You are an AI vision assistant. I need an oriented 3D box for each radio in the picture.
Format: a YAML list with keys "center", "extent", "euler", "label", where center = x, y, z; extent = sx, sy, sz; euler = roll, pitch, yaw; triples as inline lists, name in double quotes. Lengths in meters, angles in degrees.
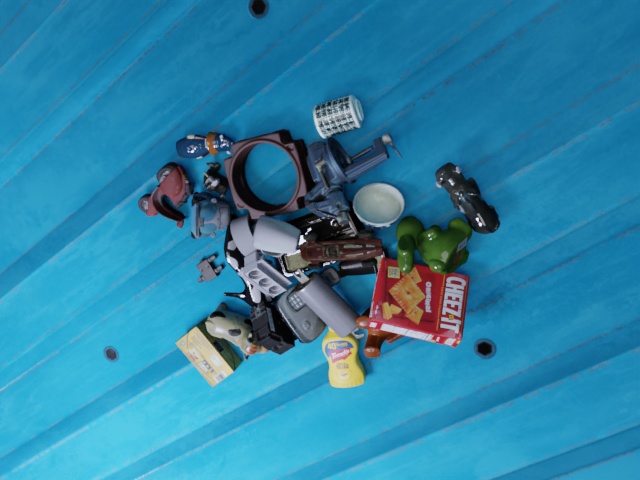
- center: [-0.003, -0.004, 1.349]
  extent: [0.230, 0.073, 0.131]
  euler: [-19, 100, 20]
  label: "radio"

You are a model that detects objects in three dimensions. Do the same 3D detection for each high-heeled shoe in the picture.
- center: [-0.183, 0.057, 1.431]
  extent: [0.145, 0.086, 0.248]
  euler: [3, 92, -16]
  label: "high-heeled shoe"

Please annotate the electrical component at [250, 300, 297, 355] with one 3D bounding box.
- center: [-0.119, 0.235, 1.419]
  extent: [0.058, 0.115, 0.134]
  euler: [-31, 139, 22]
  label: "electrical component"

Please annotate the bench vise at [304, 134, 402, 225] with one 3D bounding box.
- center: [0.066, -0.158, 1.236]
  extent: [0.241, 0.128, 0.224]
  euler: [-28, 54, 21]
  label: "bench vise"

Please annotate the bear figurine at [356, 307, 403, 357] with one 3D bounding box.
- center: [0.206, 0.209, 1.325]
  extent: [0.196, 0.132, 0.120]
  euler: [-5, 108, 24]
  label: "bear figurine"

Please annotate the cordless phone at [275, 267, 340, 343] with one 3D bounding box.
- center: [-0.009, 0.166, 1.406]
  extent: [0.184, 0.089, 0.146]
  euler: [-35, 94, 3]
  label: "cordless phone"

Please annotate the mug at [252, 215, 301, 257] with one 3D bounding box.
- center: [-0.103, 0.001, 1.305]
  extent: [0.107, 0.081, 0.109]
  euler: [13, 127, 6]
  label: "mug"

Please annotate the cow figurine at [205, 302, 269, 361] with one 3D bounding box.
- center: [-0.219, 0.251, 1.457]
  extent: [0.195, 0.127, 0.085]
  euler: [21, 113, 12]
  label: "cow figurine"

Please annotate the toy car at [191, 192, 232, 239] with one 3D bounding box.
- center: [-0.280, -0.066, 1.383]
  extent: [0.103, 0.162, 0.109]
  euler: [3, 107, -10]
  label: "toy car"

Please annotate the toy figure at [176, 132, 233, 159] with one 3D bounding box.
- center: [-0.291, -0.244, 1.373]
  extent: [0.155, 0.064, 0.058]
  euler: [-6, 67, 13]
  label: "toy figure"

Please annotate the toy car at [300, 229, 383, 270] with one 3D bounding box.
- center: [0.048, 0.024, 1.276]
  extent: [0.202, 0.053, 0.089]
  euler: [-2, 102, 19]
  label: "toy car"

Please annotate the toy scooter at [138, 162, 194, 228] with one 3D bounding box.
- center: [-0.394, -0.109, 1.433]
  extent: [0.135, 0.075, 0.184]
  euler: [44, 115, 0]
  label: "toy scooter"

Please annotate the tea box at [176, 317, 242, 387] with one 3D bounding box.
- center: [-0.317, 0.320, 1.535]
  extent: [0.098, 0.068, 0.169]
  euler: [-36, 92, 21]
  label: "tea box"

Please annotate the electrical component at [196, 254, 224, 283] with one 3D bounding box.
- center: [-0.312, 0.081, 1.491]
  extent: [0.094, 0.021, 0.063]
  euler: [-31, 95, 22]
  label: "electrical component"

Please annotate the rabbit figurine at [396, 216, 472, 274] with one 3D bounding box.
- center: [0.243, 0.013, 1.253]
  extent: [0.170, 0.159, 0.121]
  euler: [32, 151, 35]
  label: "rabbit figurine"

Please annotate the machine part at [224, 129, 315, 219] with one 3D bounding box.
- center: [-0.125, -0.161, 1.334]
  extent: [0.201, 0.087, 0.201]
  euler: [-10, 101, 19]
  label: "machine part"

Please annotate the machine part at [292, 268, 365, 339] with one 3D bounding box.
- center: [0.020, 0.162, 1.343]
  extent: [0.079, 0.079, 0.243]
  euler: [-39, 103, 22]
  label: "machine part"

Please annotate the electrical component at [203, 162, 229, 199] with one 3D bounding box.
- center: [-0.268, -0.156, 1.375]
  extent: [0.078, 0.102, 0.045]
  euler: [27, 118, -19]
  label: "electrical component"

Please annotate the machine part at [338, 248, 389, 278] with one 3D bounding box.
- center: [0.111, 0.064, 1.357]
  extent: [0.139, 0.039, 0.084]
  euler: [-14, 109, 17]
  label: "machine part"

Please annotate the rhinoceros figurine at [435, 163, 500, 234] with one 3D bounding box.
- center: [0.329, -0.091, 1.211]
  extent: [0.073, 0.112, 0.190]
  euler: [-35, 102, 24]
  label: "rhinoceros figurine"
